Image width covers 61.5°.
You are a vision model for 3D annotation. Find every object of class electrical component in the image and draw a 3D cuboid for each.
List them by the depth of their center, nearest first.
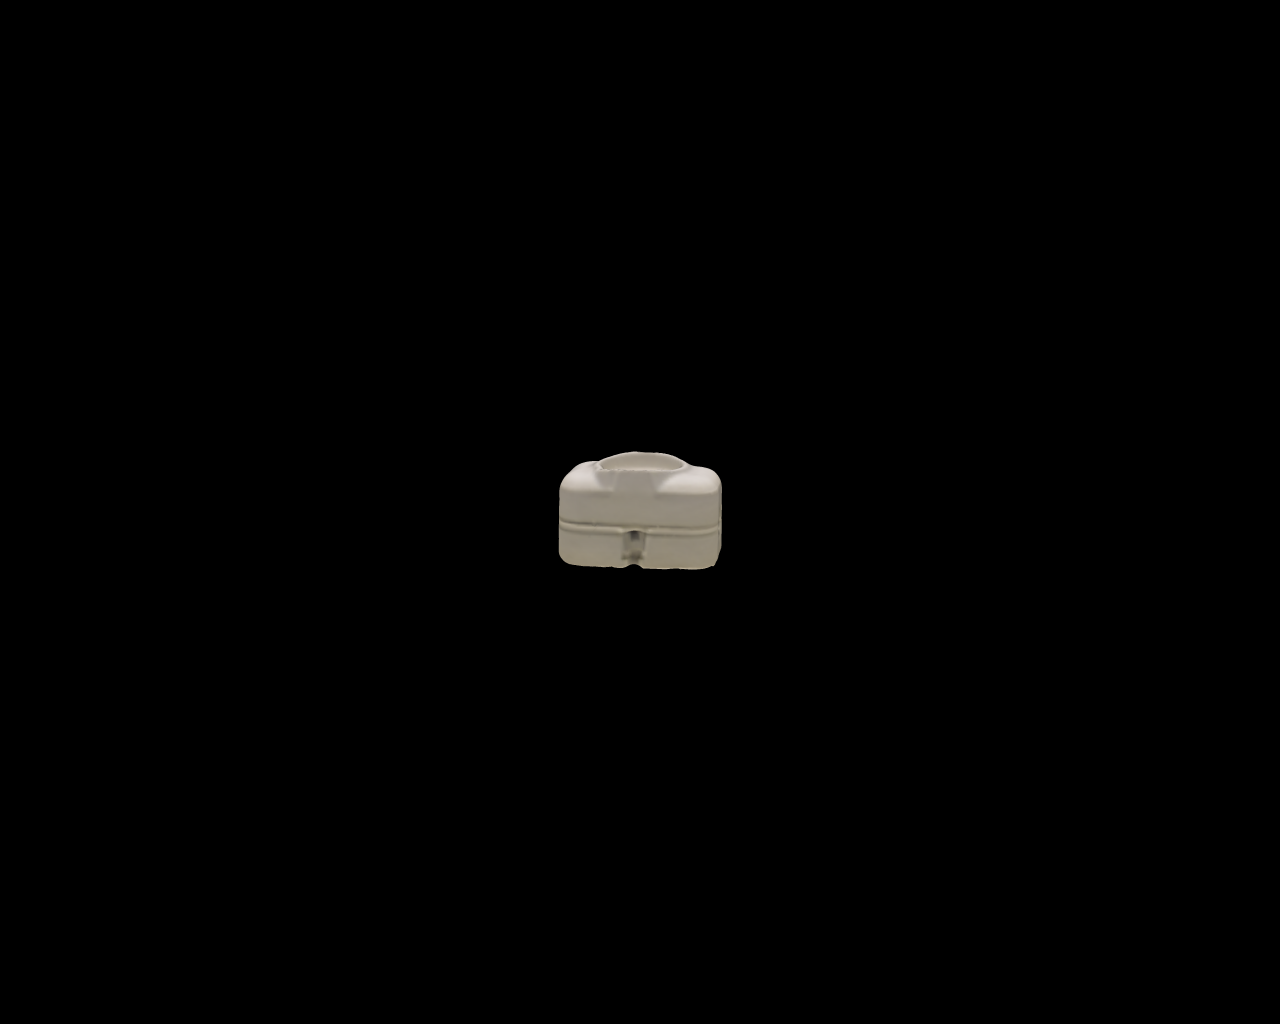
[{"bbox_3d":[0.001,-0.003,0.650,0.095,0.059,0.054,3,16,9],"label":"electrical component"}]
